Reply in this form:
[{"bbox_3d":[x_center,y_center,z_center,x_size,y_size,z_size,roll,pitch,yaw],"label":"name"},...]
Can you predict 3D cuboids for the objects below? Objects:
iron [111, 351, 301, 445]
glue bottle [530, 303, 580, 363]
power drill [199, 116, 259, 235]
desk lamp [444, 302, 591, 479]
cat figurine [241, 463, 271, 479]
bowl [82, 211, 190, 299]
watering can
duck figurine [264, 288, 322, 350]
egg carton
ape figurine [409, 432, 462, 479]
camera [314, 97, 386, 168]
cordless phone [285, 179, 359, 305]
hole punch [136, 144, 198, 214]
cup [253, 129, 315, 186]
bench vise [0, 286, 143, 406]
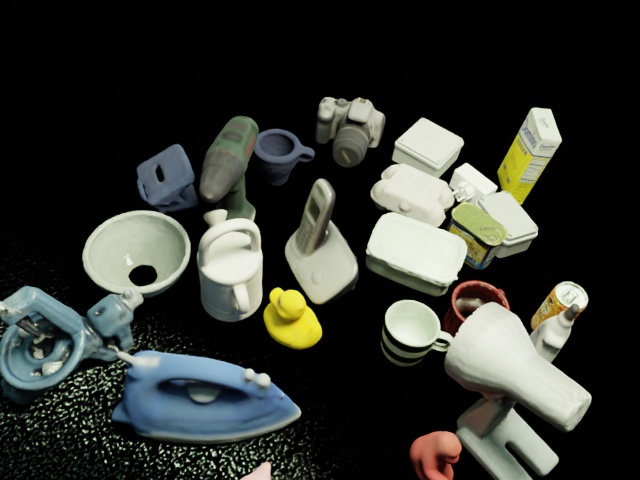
[{"bbox_3d":[-0.150,0.200,0.783,0.258,0.141,0.118,6,51,-3],"label":"iron"},{"bbox_3d":[0.351,0.148,0.870,0.037,0.173,0.078,23,52,12],"label":"glue bottle"},{"bbox_3d":[-0.153,-0.091,0.973,0.075,0.208,0.229,9,51,0],"label":"power drill"},{"bbox_3d":[0.260,0.214,0.779,0.118,0.213,0.202,-30,61,-27],"label":"desk lamp"},{"bbox_3d":[-0.096,0.339,0.694,0.067,0.118,0.128,40,57,23],"label":"cat figurine"},{"bbox_3d":[-0.294,0.036,0.938,0.167,0.075,0.167,4,51,-4],"label":"bowl"},{"bbox_3d":[-0.143,0.030,0.886,0.101,0.194,0.172,-34,62,-29],"label":"watering can"},{"bbox_3d":[-0.041,0.117,0.899,0.104,0.086,0.078,36,56,20],"label":"duck figurine"},{"bbox_3d":[0.177,-0.082,1.098,0.150,0.069,0.107,26,53,13],"label":"egg carton"},{"bbox_3d":[0.165,0.292,0.782,0.076,0.092,0.078,35,56,20],"label":"ape figurine"},{"bbox_3d":[0.054,-0.224,1.176,0.143,0.101,0.137,15,51,5],"label":"camera"},{"bbox_3d":[0.009,0.003,0.933,0.094,0.185,0.147,-21,57,-22],"label":"cordless phone"},{"bbox_3d":[-0.281,-0.108,1.044,0.101,0.091,0.108,-17,55,-19],"label":"hole punch"},{"bbox_3d":[-0.071,-0.150,1.104,0.118,0.095,0.091,7,51,-2],"label":"cup"},{"bbox_3d":[-0.353,0.108,0.778,0.121,0.220,0.208,28,53,15],"label":"bench vise"}]
